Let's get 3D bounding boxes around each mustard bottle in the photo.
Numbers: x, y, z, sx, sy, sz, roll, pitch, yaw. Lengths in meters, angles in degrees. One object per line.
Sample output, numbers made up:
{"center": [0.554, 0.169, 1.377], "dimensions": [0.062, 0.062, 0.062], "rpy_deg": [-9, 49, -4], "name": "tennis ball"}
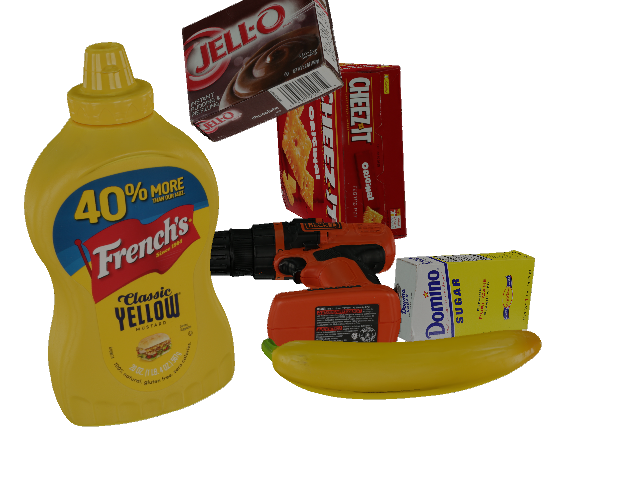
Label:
{"center": [-0.098, -0.004, 0.540], "dimensions": [0.096, 0.192, 0.058], "rpy_deg": [-12, 25, -21], "name": "mustard bottle"}

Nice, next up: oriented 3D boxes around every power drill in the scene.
{"center": [-0.015, 0.032, 0.900], "dimensions": [0.184, 0.057, 0.188], "rpy_deg": [-4, 23, -7], "name": "power drill"}

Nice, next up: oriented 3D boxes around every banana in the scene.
{"center": [0.051, 0.080, 0.725], "dimensions": [0.198, 0.037, 0.069], "rpy_deg": [0, 29, 8], "name": "banana"}

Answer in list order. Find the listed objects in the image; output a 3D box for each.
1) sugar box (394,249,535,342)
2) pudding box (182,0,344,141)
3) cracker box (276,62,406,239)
{"center": [0.168, 0.064, 1.250], "dimensions": [0.175, 0.093, 0.048], "rpy_deg": [-4, 14, -32], "name": "sugar box"}
{"center": [-0.044, -0.134, 0.778], "dimensions": [0.114, 0.090, 0.039], "rpy_deg": [-19, -30, 18], "name": "pudding box"}
{"center": [0.015, -0.097, 1.086], "dimensions": [0.072, 0.164, 0.214], "rpy_deg": [-7, 12, -16], "name": "cracker box"}
